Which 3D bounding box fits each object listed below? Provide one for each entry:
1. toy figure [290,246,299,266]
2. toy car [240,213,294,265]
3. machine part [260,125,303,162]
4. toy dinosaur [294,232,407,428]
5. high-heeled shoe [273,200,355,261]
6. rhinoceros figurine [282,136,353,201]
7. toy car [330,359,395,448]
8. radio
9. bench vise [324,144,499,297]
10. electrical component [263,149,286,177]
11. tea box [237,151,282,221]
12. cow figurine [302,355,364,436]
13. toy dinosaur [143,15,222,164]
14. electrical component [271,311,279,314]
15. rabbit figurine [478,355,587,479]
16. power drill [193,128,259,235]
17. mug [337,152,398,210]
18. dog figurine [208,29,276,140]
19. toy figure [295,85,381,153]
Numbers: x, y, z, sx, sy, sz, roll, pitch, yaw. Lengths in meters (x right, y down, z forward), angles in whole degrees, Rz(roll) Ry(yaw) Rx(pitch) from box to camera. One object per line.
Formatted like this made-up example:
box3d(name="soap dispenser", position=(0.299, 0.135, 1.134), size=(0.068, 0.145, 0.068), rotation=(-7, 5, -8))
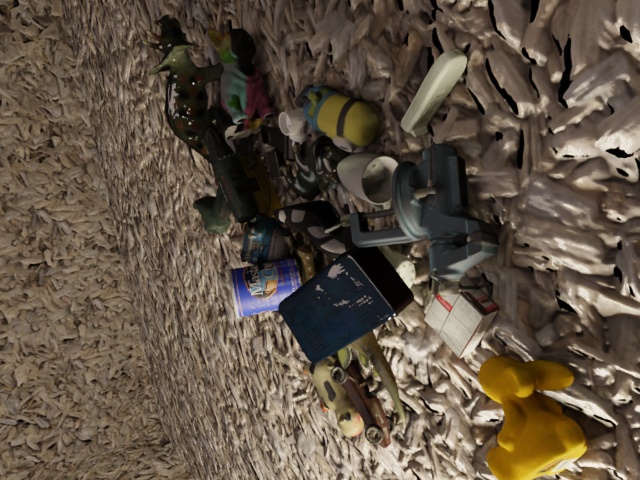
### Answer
box3d(name="toy figure", position=(-0.071, 0.041, 1.252), size=(0.154, 0.058, 0.064), rotation=(61, 147, 17))
box3d(name="toy car", position=(-0.108, 0.003, 1.171), size=(0.161, 0.103, 0.109), rotation=(-50, -31, -81))
box3d(name="machine part", position=(-0.079, -0.212, 1.148), size=(0.139, 0.039, 0.084), rotation=(31, 136, 45))
box3d(name="toy dinosaur", position=(0.049, 0.152, 1.089), size=(0.198, 0.105, 0.472), rotation=(93, 153, -44))
box3d(name="high-heeled shoe", position=(-0.002, -0.003, 1.087), size=(0.249, 0.086, 0.145), rotation=(3, 104, 48))
box3d(name="rhinoceros figurine", position=(-0.004, -0.137, 1.035), size=(0.190, 0.073, 0.112), rotation=(-40, 71, 58))
box3d(name="toy car", position=(0.095, 0.334, 1.125), size=(0.053, 0.089, 0.202), rotation=(-39, 69, 16))
box3d(name="radio", position=(0.036, 0.109, 0.923), size=(0.229, 0.073, 0.131), rotation=(-40, 81, 39))
box3d(name="bench vise", position=(0.136, -0.021, 0.803), size=(0.241, 0.129, 0.223), rotation=(-8, 92, 35))
box3d(name="electrical component", position=(-0.097, -0.174, 1.211), size=(0.094, 0.021, 0.063), rotation=(7, 112, 56))
box3d(name="tea box", position=(-0.164, -0.117, 1.302), size=(0.098, 0.068, 0.169), rotation=(-38, 73, 55))
box3d(name="cow figurine", position=(0.043, 0.349, 1.223), size=(0.195, 0.085, 0.127), rotation=(64, 155, 13))
box3d(name="toy dinosaur", position=(-0.319, -0.330, 1.314), size=(0.131, 0.192, 0.404), rotation=(33, 132, 48))
box3d(name="electrical component", position=(-0.091, 0.123, 1.330), size=(0.134, 0.058, 0.114), rotation=(-12, 98, 59))
box3d(name="rabbit figurine", position=(0.280, 0.233, 0.754), size=(0.162, 0.122, 0.173), rotation=(93, 162, -44))
box3d(name="power drill", position=(-0.234, -0.123, 1.278), size=(0.207, 0.086, 0.232), rotation=(-44, 72, 46))
box3d(name="mug", position=(0.083, -0.103, 0.924), size=(0.107, 0.081, 0.109), rotation=(33, 159, 55))
box3d(name="dog figurine", position=(-0.183, -0.349, 1.177), size=(0.191, 0.108, 0.219), rotation=(-23, 82, 62))
box3d(name="toy figure", position=(0.029, -0.219, 0.932), size=(0.180, 0.082, 0.089), rotation=(48, 145, 37))
